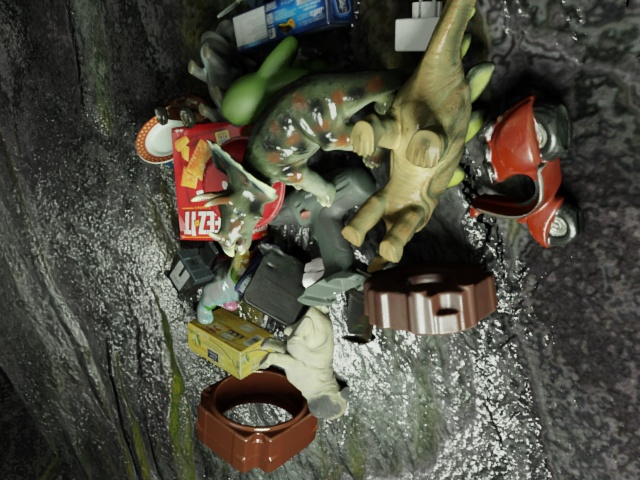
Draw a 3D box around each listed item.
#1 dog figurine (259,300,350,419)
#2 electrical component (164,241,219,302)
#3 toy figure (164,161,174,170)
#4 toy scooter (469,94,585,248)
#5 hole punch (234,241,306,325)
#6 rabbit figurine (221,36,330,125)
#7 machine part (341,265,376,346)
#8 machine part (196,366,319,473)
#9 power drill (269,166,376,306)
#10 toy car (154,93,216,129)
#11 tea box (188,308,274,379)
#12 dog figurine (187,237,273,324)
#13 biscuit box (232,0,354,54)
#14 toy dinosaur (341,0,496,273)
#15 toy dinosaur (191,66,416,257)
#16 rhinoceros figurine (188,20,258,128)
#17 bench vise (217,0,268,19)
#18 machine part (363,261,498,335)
[{"bbox_3d":[0.006,0.218,0.977,0.190,0.121,0.172,41,109,-13],"label":"dog figurine"},{"bbox_3d":[-0.238,0.053,1.009,0.119,0.048,0.075,-44,73,38],"label":"electrical component"},{"bbox_3d":[-0.279,-0.157,1.099,0.154,0.058,0.064,45,166,16],"label":"toy figure"},{"bbox_3d":[0.237,-0.077,0.652,0.135,0.075,0.183,-1,109,44],"label":"toy scooter"},{"bbox_3d":[-0.079,0.077,0.957,0.142,0.116,0.092,34,168,-16],"label":"hole punch"},{"bbox_3d":[-0.061,-0.212,0.801,0.159,0.170,0.121,-39,79,44],"label":"rabbit figurine"},{"bbox_3d":[0.074,0.114,0.891,0.084,0.039,0.138,20,119,21],"label":"machine part"},{"bbox_3d":[-0.119,0.335,1.038,0.201,0.201,0.087,21,117,35],"label":"machine part"},{"bbox_3d":[-0.002,-0.003,0.858,0.232,0.086,0.207,-28,53,38],"label":"power drill"},{"bbox_3d":[-0.234,-0.240,0.977,0.202,0.089,0.053,21,129,55],"label":"toy car"},{"bbox_3d":[-0.189,0.213,1.130,0.170,0.098,0.068,19,117,38],"label":"tea box"},{"bbox_3d":[-0.182,0.053,1.062,0.191,0.108,0.219,53,129,17],"label":"dog figurine"},{"bbox_3d":[-0.044,-0.334,0.816,0.203,0.063,0.059,2,106,41],"label":"biscuit box"},{"bbox_3d":[0.126,-0.134,0.635,0.105,0.198,0.470,31,135,19],"label":"toy dinosaur"},{"bbox_3d":[-0.018,-0.151,0.736,0.405,0.192,0.131,-45,49,25],"label":"toy dinosaur"},{"bbox_3d":[-0.153,-0.282,0.893,0.073,0.112,0.190,-32,63,49],"label":"rhinoceros figurine"},{"bbox_3d":[-0.080,-0.425,0.784,0.224,0.129,0.240,47,152,7],"label":"bench vise"},{"bbox_3d":[0.146,0.071,0.725,0.180,0.179,0.056,2,104,42],"label":"machine part"}]
